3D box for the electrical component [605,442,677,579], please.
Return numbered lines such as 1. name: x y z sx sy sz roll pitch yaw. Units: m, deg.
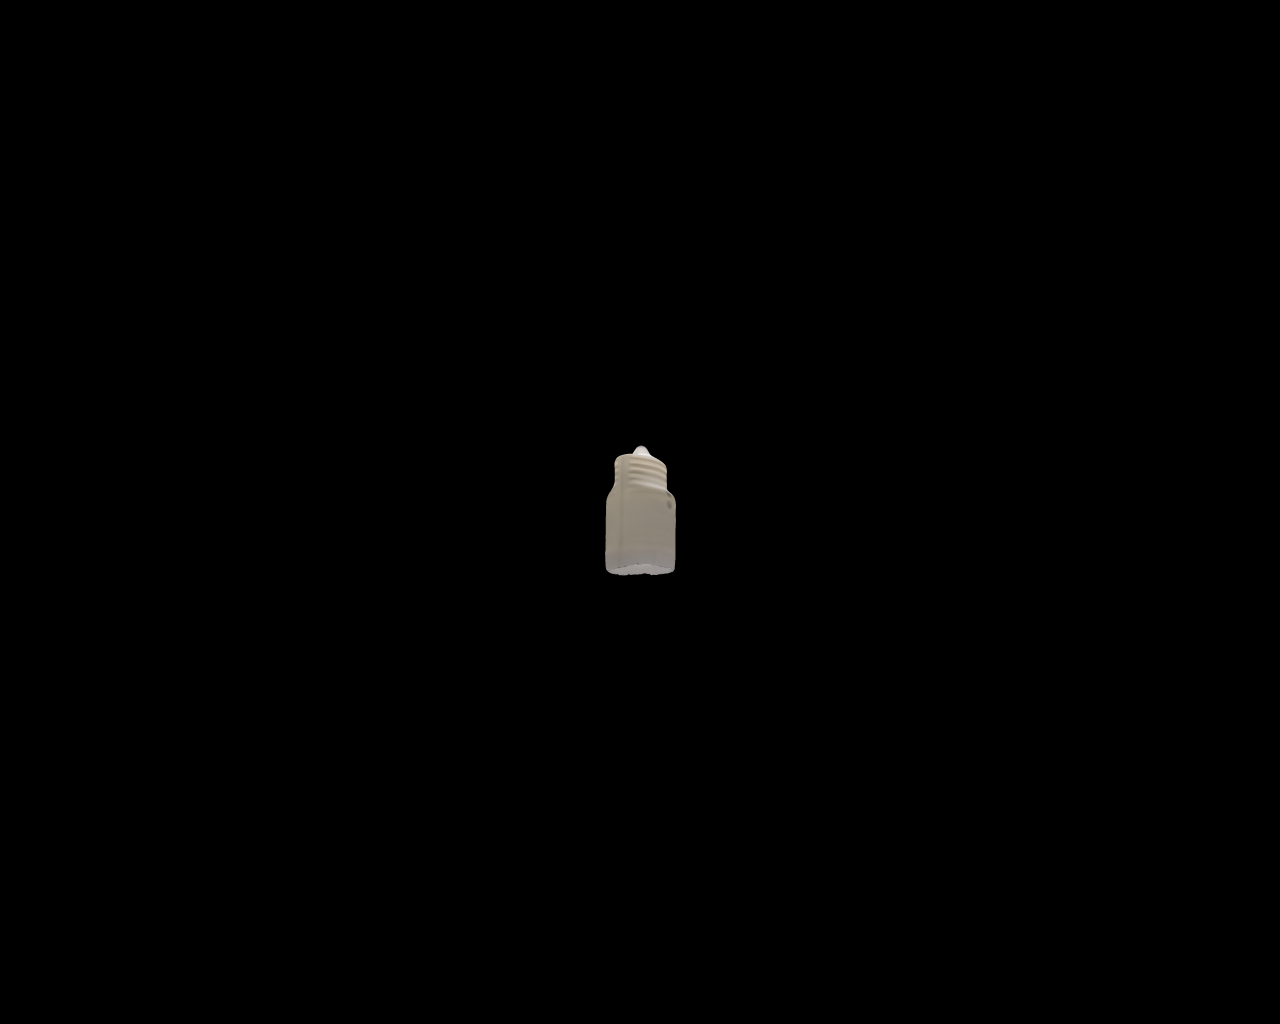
1. electrical component: 0.001 -0.003 0.650 0.043 0.081 0.043 0 -13 0
